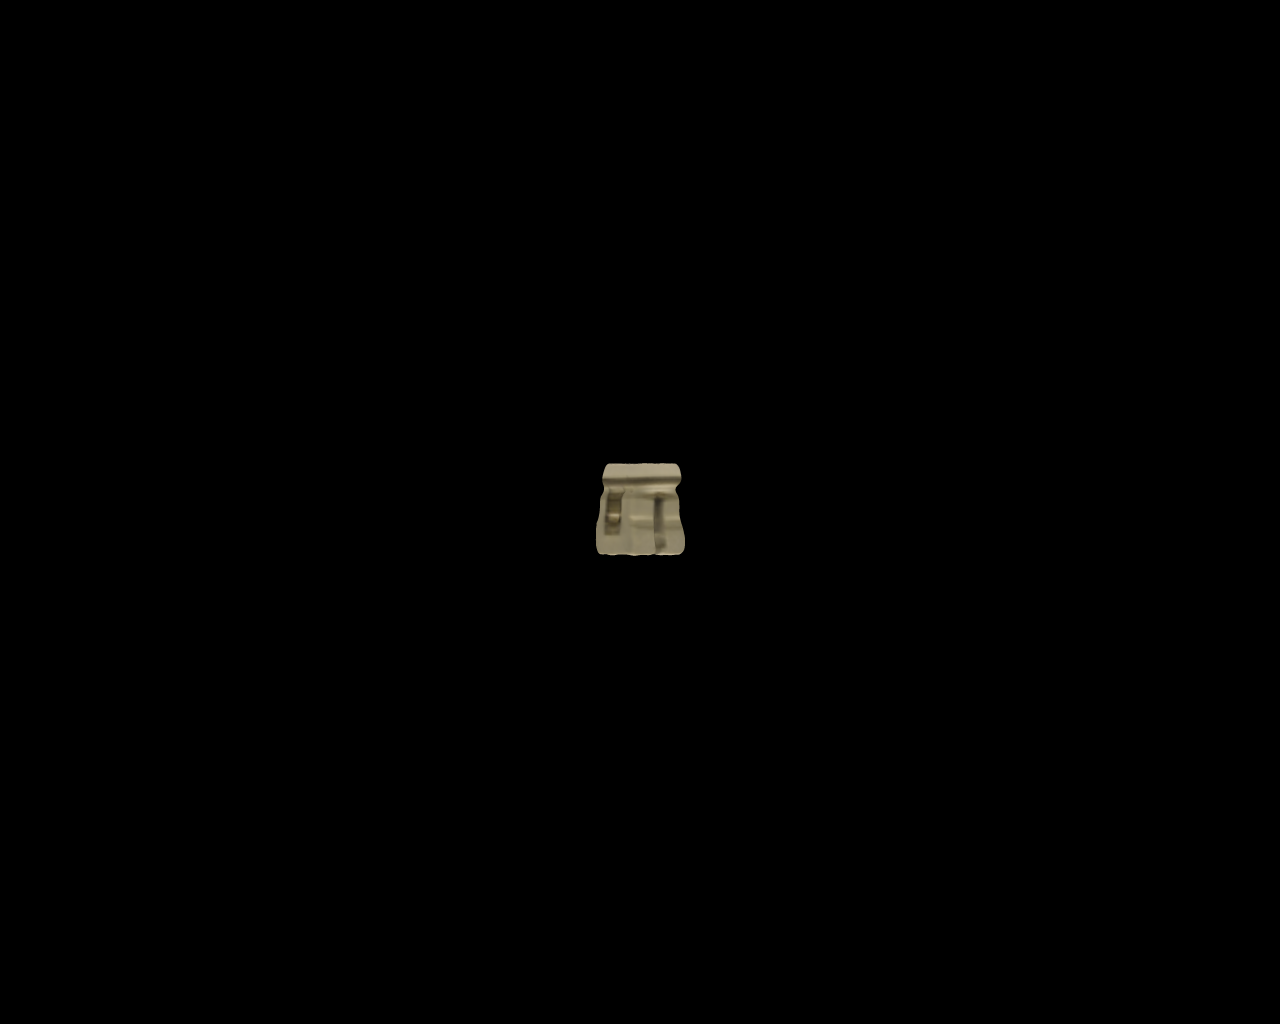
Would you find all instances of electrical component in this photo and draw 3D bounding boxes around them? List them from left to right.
[{"bbox_3d":[0.001,-0.003,0.650,0.066,0.055,0.048,0,0,-44],"label":"electrical component"}]
